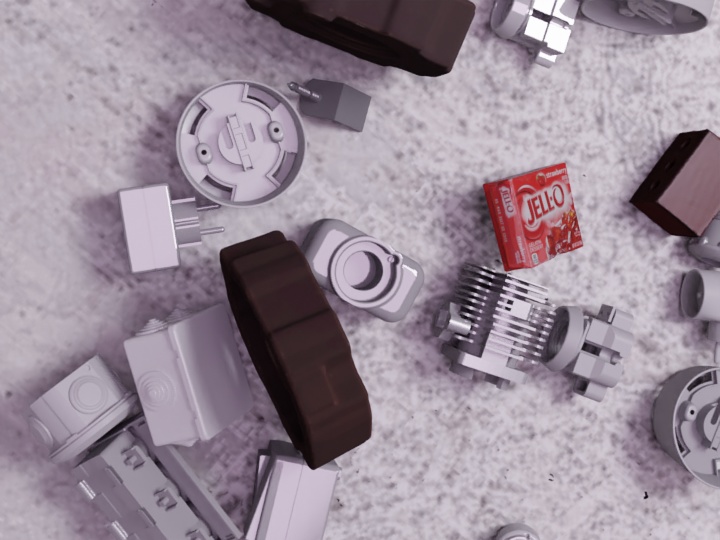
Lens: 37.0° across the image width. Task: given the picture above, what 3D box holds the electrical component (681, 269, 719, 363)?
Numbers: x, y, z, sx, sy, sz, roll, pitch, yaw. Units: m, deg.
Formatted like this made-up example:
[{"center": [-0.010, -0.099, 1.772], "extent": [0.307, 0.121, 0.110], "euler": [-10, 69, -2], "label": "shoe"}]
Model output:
[{"center": [0.318, 0.042, 0.922], "extent": [0.077, 0.044, 0.079], "euler": [5, 93, -10], "label": "electrical component"}]

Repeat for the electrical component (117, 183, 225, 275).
[{"center": [-0.145, -0.035, 0.837], "extent": [0.077, 0.047, 0.065], "euler": [-9, 95, -9], "label": "electrical component"}]

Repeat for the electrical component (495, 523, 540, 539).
[{"center": [0.132, 0.235, 0.889], "extent": [0.040, 0.078, 0.040], "euler": [0, 88, 5], "label": "electrical component"}]

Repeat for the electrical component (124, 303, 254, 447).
[{"center": [-0.131, 0.080, 0.822], "extent": [0.048, 0.100, 0.099], "euler": [-14, 95, 19], "label": "electrical component"}]

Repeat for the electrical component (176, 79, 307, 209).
[{"center": [-0.093, -0.097, 0.834], "extent": [0.099, 0.064, 0.099], "euler": [-1, 94, -9], "label": "electrical component"}]

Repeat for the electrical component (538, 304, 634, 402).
[{"center": [0.185, 0.063, 0.895], "extent": [0.057, 0.058, 0.078], "euler": [21, 90, -13], "label": "electrical component"}]

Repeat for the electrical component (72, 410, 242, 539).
[{"center": [-0.161, 0.179, 0.833], "extent": [0.079, 0.063, 0.121], "euler": [-30, 100, 35], "label": "electrical component"}]

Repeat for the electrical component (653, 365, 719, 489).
[{"center": [0.302, 0.130, 0.914], "extent": [0.099, 0.064, 0.099], "euler": [-1, 94, -10], "label": "electrical component"}]

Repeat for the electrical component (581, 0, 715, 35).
[{"center": [0.236, -0.221, 0.866], "extent": [0.099, 0.099, 0.064], "euler": [24, 83, -10], "label": "electrical component"}]

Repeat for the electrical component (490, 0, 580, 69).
[{"center": [0.141, -0.205, 0.877], "extent": [0.055, 0.048, 0.066], "euler": [18, 90, -18], "label": "electrical component"}]

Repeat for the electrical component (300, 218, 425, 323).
[{"center": [0.000, 0.000, 0.858], "extent": [0.095, 0.059, 0.053], "euler": [29, 88, -10], "label": "electrical component"}]

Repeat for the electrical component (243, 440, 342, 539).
[{"center": [-0.055, 0.177, 0.858], "extent": [0.061, 0.062, 0.096], "euler": [13, 91, -10], "label": "electrical component"}]

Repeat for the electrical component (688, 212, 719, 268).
[{"center": [0.311, -0.034, 0.917], "extent": [0.048, 0.048, 0.062], "euler": [23, 83, -10], "label": "electrical component"}]

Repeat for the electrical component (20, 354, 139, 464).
[{"center": [-0.213, 0.106, 0.819], "extent": [0.080, 0.080, 0.051], "euler": [-38, 94, -5], "label": "electrical component"}]
